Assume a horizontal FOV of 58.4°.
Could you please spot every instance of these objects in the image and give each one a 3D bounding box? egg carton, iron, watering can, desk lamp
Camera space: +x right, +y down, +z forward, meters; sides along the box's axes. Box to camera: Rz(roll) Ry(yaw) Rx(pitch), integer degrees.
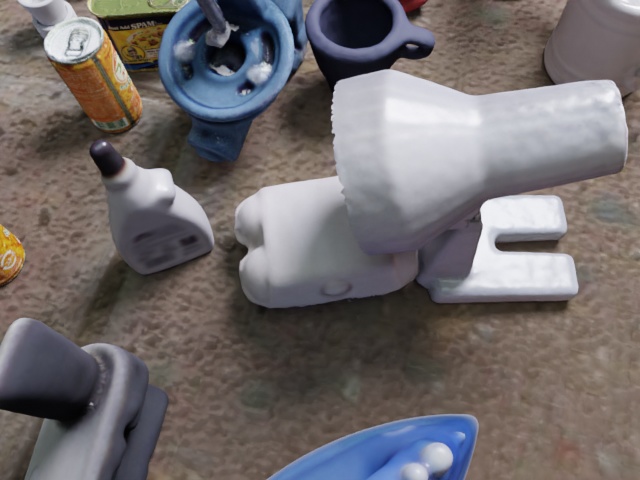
[{"bbox_3d":[0.004,0.002,0.484,0.150,0.069,0.107,-10,66,-2],"label":"egg carton"},{"bbox_3d":[0.014,0.185,0.365,0.258,0.141,0.118,-35,69,-12],"label":"iron"},{"bbox_3d":[0.271,-0.226,0.505,0.101,0.194,0.172,-38,70,-13],"label":"watering can"},{"bbox_3d":[0.111,-0.035,0.418,0.203,0.214,0.118,-2,66,2],"label":"desk lamp"}]

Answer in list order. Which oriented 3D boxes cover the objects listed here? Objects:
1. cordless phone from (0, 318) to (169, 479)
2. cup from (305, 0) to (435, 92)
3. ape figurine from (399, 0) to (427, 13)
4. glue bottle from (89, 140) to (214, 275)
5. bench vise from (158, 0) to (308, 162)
[{"bbox_3d":[-0.178,0.131,0.372,0.094,0.185,0.147,5,67,5],"label":"cordless phone"},{"bbox_3d":[0.047,-0.175,0.546,0.117,0.095,0.092,13,68,8],"label":"cup"},{"bbox_3d":[0.080,-0.279,0.591,0.077,0.092,0.076,14,68,8],"label":"ape figurine"},{"bbox_3d":[-0.137,-0.026,0.446,0.078,0.173,0.037,-20,67,-6],"label":"glue bottle"},{"bbox_3d":[-0.080,-0.201,0.494,0.121,0.220,0.207,3,67,4],"label":"bench vise"}]
